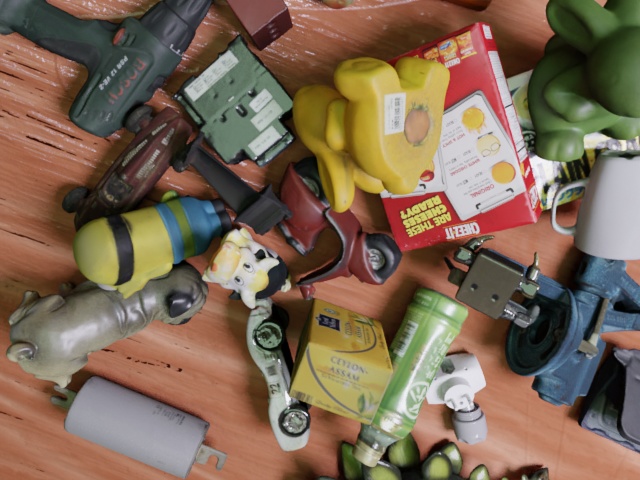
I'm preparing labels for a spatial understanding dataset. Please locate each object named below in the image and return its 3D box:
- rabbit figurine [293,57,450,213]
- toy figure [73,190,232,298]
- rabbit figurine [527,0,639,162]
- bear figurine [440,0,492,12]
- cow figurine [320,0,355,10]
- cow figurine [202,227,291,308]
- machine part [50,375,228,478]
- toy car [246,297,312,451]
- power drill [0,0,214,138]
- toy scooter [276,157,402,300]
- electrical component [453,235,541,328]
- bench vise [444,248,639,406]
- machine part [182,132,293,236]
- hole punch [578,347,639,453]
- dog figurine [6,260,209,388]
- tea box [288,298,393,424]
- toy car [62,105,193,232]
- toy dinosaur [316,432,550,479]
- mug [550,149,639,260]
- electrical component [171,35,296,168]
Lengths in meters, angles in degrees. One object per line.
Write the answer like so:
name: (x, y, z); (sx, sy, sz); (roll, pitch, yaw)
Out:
rabbit figurine: (0.041, -0.118, 0.573); (0.122, 0.173, 0.162); (-30, 125, -35)
toy figure: (-0.193, -0.006, 0.629); (0.180, 0.082, 0.089); (-22, 134, -22)
rabbit figurine: (0.279, -0.160, 0.510); (0.121, 0.170, 0.159); (-11, 97, 3)
bear figurine: (0.154, -0.369, 0.581); (0.132, 0.120, 0.195); (11, 94, -4)
cow figurine: (0.006, -0.360, 0.600); (0.127, 0.085, 0.194); (-13, 101, -3)
cow figurine: (-0.079, 0.038, 0.621); (0.098, 0.167, 0.068); (33, 93, -2)
machine part: (-0.236, 0.243, 0.702); (0.243, 0.079, 0.079); (23, 99, -1)
toy car: (-0.053, 0.167, 0.686); (0.056, 0.073, 0.201); (-15, 98, 3)
power drill: (-0.261, -0.255, 0.632); (0.207, 0.086, 0.232); (32, 101, -11)
toy scooter: (-0.001, -0.002, 0.656); (0.135, 0.075, 0.184); (-43, 82, 26)
electrical component: (0.193, 0.041, 0.589); (0.102, 0.045, 0.078); (22, 113, 16)
bench vise: (0.272, 0.070, 0.644); (0.241, 0.129, 0.223); (26, 96, -7)
machine part: (-0.100, -0.062, 0.621); (0.138, 0.084, 0.039); (44, 55, -15)
hole punch: (0.408, 0.212, 0.685); (0.142, 0.092, 0.116); (25, 68, 0)
dog figurine: (-0.242, 0.088, 0.636); (0.191, 0.172, 0.121); (-17, 109, 11)
tea box: (0.023, 0.134, 0.632); (0.098, 0.170, 0.068); (20, 100, -3)
toy car: (-0.233, -0.074, 0.656); (0.089, 0.053, 0.202); (44, 106, -4)
toy dinosaur: (0.081, 0.363, 0.704); (0.472, 0.105, 0.198); (-16, 91, -5)
mug: (0.313, -0.043, 0.585); (0.110, 0.081, 0.107); (8, 113, 25)
electrical component: (-0.092, -0.155, 0.647); (0.115, 0.058, 0.134); (-37, 96, 8)
